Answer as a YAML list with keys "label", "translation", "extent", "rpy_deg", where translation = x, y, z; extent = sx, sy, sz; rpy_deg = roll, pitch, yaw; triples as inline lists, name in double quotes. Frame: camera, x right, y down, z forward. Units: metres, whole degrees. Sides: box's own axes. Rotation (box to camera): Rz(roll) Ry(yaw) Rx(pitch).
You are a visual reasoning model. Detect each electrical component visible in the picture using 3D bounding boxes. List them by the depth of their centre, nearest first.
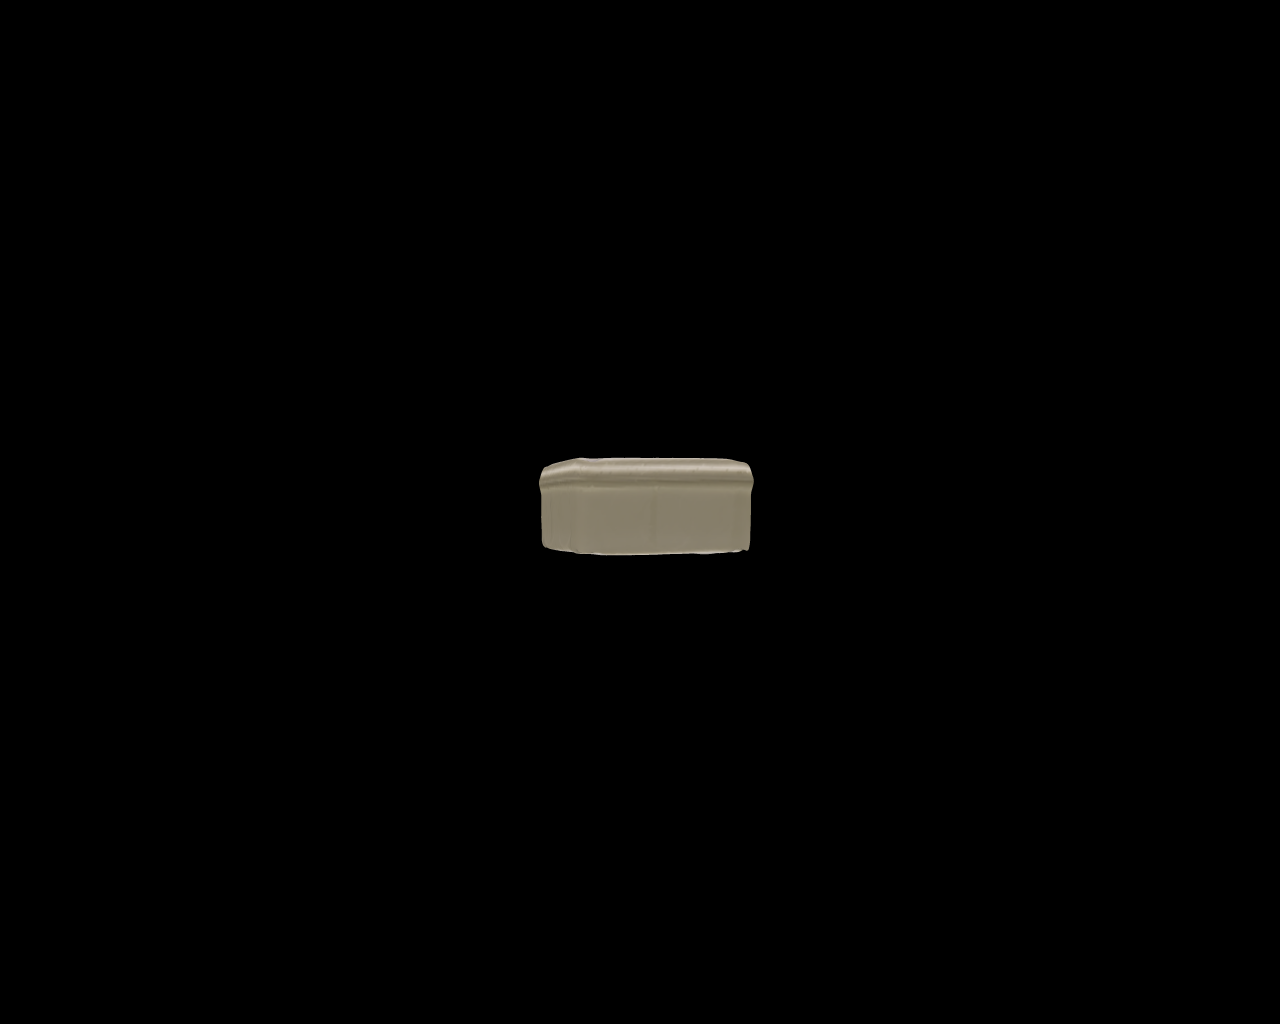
- label: "electrical component"
  translation: [0.001, -0.003, 0.650]
  extent: [0.109, 0.056, 0.108]
  rpy_deg: [0, 0, -17]
